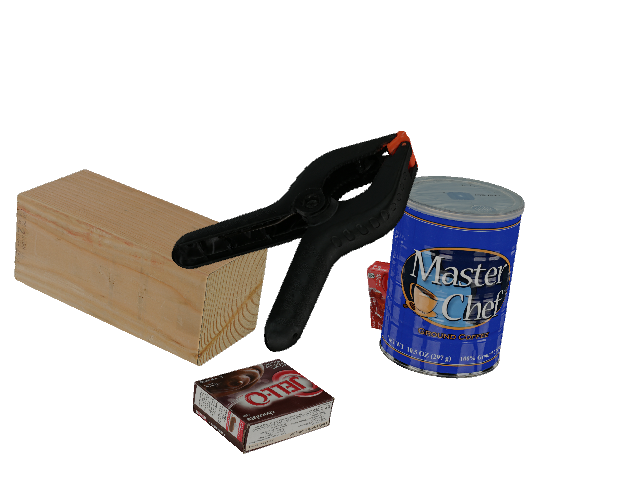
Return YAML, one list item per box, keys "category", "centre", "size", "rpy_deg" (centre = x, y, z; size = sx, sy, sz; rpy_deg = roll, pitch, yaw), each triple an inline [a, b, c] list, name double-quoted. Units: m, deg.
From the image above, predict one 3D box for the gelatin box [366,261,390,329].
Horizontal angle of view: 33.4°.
- category: "gelatin box"
  centre: [0.098, 0.074, 1.336]
  size: [0.073, 0.089, 0.030]
  rpy_deg: [10, 31, 28]

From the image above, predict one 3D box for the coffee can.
- category: "coffee can"
  centre: [0.107, 0.028, 0.880]
  size: [0.103, 0.140, 0.103]
  rpy_deg: [5, 19, -2]

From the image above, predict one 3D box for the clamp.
- category: "clamp"
  centre: [0.000, -0.004, 0.674]
  size: [0.171, 0.120, 0.039]
  rpy_deg: [-34, -37, -8]

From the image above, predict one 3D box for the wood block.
- category: "wood block"
  centre: [-0.160, 0.019, 0.935]
  size: [0.206, 0.090, 0.090]
  rpy_deg: [21, 27, 24]

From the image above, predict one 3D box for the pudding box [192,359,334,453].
- category: "pudding box"
  centre: [-0.057, 0.163, 1.062]
  size: [0.113, 0.039, 0.090]
  rpy_deg: [-13, 29, -39]
